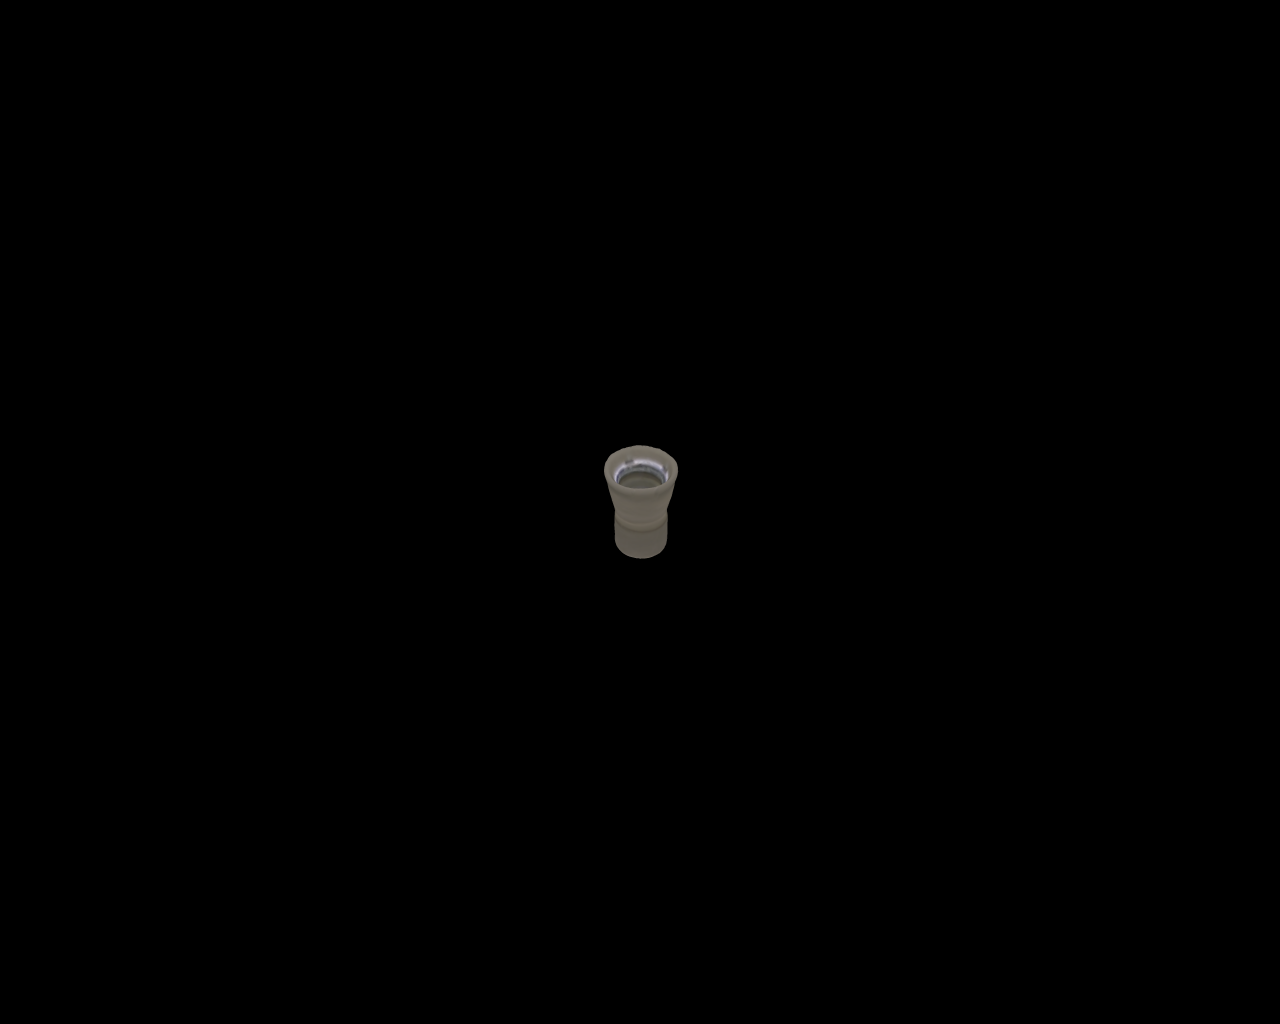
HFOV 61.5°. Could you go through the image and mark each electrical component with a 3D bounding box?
[{"bbox_3d":[0.001,-0.003,0.650,0.044,0.065,0.044,0,42,0],"label":"electrical component"}]
